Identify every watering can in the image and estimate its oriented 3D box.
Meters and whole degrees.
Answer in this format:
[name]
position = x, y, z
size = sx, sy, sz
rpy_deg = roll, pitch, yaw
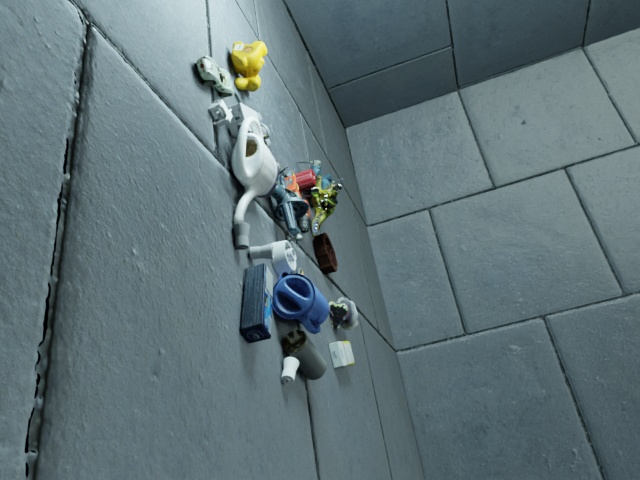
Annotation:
[watering can]
position = -0.198, -0.183, 1.502
size = 0.221, 0.104, 0.352
rpy_deg = 49, 41, -68

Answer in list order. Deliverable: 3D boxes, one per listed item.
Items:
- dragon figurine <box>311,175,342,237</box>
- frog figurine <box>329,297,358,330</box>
[dragon figurine]
position = 0.007, -0.108, 2.142
size = 0.237, 0.122, 0.420
rpy_deg = 98, 8, -51
[frog figurine]
position = 0.111, 0.305, 2.120
size = 0.139, 0.121, 0.158
rpy_deg = 58, 17, 25
